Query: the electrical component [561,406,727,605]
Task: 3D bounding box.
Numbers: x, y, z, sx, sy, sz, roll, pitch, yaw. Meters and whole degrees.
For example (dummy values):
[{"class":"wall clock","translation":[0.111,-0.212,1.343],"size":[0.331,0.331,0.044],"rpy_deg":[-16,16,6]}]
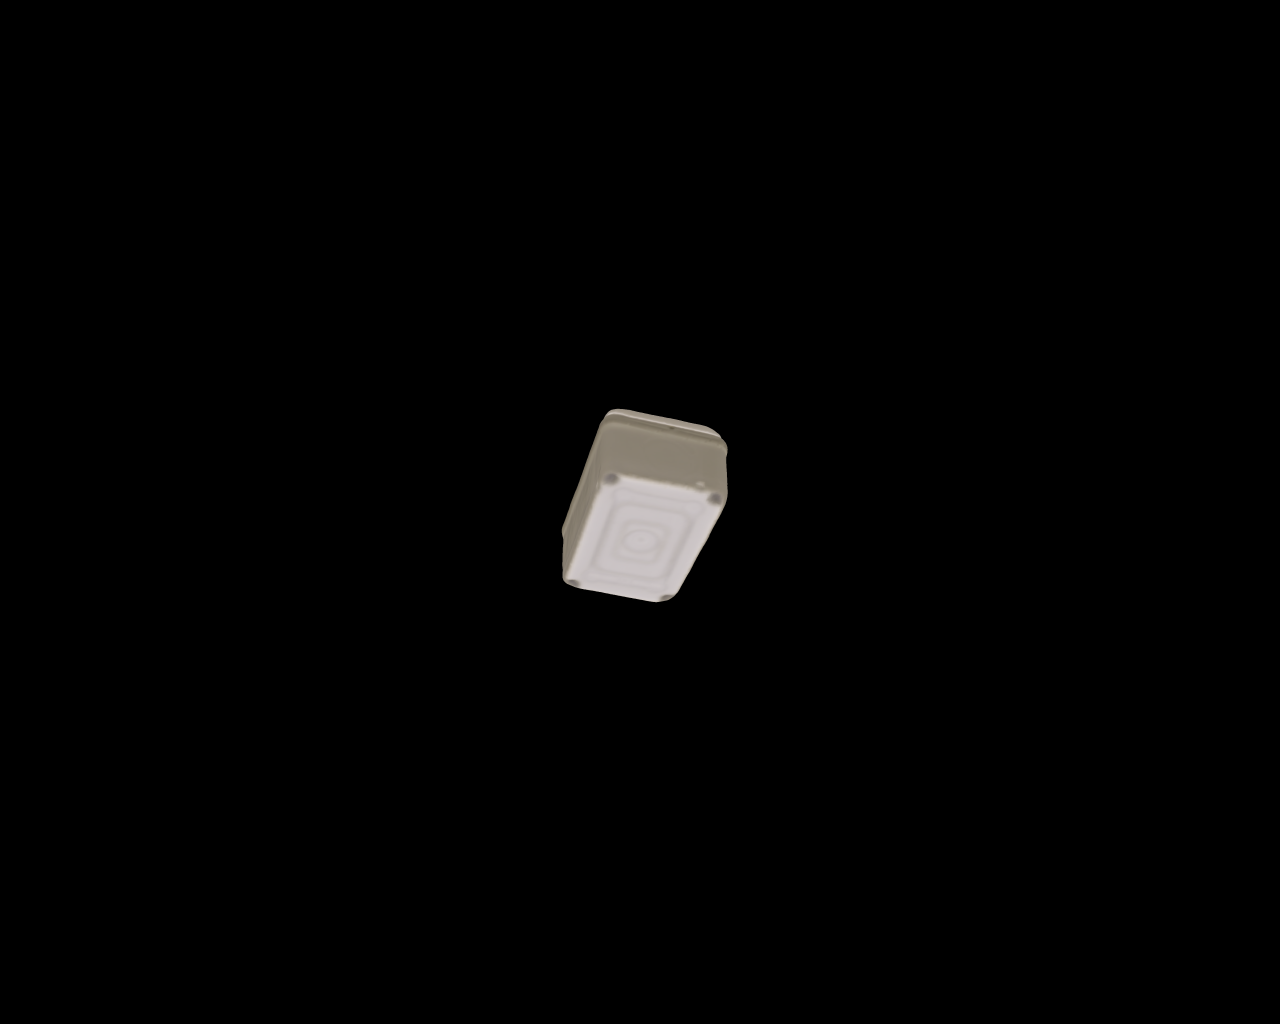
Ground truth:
[{"class":"electrical component","translation":[0.001,-0.003,0.650],"size":[0.078,0.057,0.113],"rpy_deg":[11,-43,-12]}]
